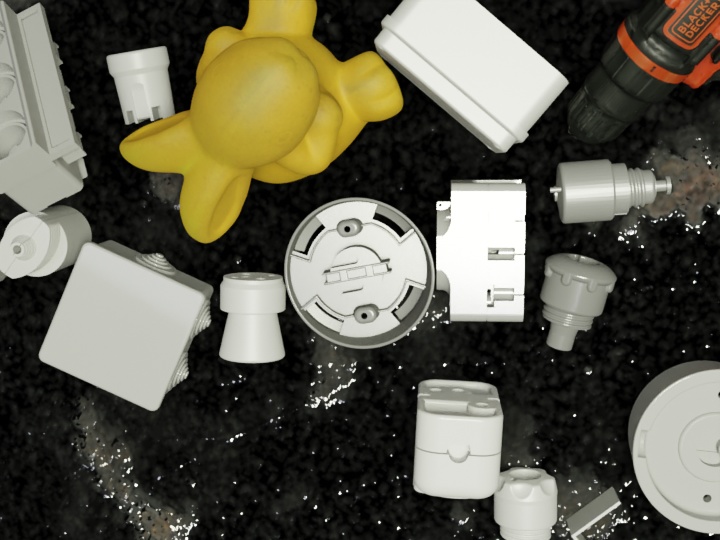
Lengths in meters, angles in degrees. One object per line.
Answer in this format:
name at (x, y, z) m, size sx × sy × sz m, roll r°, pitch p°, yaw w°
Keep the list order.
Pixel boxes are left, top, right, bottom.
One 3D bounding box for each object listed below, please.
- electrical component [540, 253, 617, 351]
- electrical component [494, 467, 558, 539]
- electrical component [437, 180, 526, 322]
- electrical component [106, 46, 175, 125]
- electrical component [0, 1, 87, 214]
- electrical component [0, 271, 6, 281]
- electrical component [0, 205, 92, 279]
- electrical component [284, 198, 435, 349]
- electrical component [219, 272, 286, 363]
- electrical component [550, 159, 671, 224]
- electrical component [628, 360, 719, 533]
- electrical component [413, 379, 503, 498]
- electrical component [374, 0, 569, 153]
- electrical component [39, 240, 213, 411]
electrical component at (0.140, 0.022, 0.714) m, size 0.048 × 0.048 × 0.062 m, roll 14°, pitch 105°, yaw 2°
electrical component at (0.113, 0.170, 0.737) m, size 0.043 × 0.043 × 0.062 m, roll -1°, pitch 99°, yaw 4°
electrical component at (0.079, -0.014, 0.710) m, size 0.056 × 0.050 × 0.089 m, roll 0°, pitch 98°, yaw 4°
electrical component at (-0.145, -0.123, 0.718) m, size 0.040 × 0.040 × 0.046 m, roll -8°, pitch 103°, yaw 5°
electrical component at (-0.220, -0.102, 0.688) m, size 0.079 × 0.063 × 0.121 m, roll -26°, pitch 60°, yaw 7°
electrical component at (-0.284, -0.017, 0.731) m, size 0.062 × 0.061 × 0.096 m, roll -13°, pitch 97°, yaw 6°
electrical component at (-0.213, -0.018, 0.715) m, size 0.043 × 0.081 × 0.043 m, roll 1°, pitch 98°, yaw 4°
electrical component at (0.000, 0.000, 0.710) m, size 0.099 × 0.064 × 0.099 m, roll 1°, pitch 98°, yaw 4°
electrical component at (-0.073, 0.032, 0.730) m, size 0.045 × 0.045 × 0.055 m, roll 2°, pitch 98°, yaw 4°
electrical component at (0.163, -0.052, 0.703) m, size 0.078 × 0.040 × 0.040 m, roll -4°, pitch 98°, yaw 5°
electrical component at (0.230, 0.112, 0.711) m, size 0.108 × 0.060 × 0.108 m, roll 1°, pitch 98°, yaw 4°
electrical component at (0.063, 0.112, 0.706) m, size 0.054 × 0.095 × 0.059 m, roll 3°, pitch 98°, yaw 3°
electrical component at (0.068, -0.129, 0.681) m, size 0.113 × 0.078 × 0.057 m, roll 40°, pitch 96°, yaw -2°
electrical component at (-0.157, 0.035, 0.735) m, size 0.100 × 0.048 × 0.099 m, roll 24°, pitch 99°, yaw 1°
